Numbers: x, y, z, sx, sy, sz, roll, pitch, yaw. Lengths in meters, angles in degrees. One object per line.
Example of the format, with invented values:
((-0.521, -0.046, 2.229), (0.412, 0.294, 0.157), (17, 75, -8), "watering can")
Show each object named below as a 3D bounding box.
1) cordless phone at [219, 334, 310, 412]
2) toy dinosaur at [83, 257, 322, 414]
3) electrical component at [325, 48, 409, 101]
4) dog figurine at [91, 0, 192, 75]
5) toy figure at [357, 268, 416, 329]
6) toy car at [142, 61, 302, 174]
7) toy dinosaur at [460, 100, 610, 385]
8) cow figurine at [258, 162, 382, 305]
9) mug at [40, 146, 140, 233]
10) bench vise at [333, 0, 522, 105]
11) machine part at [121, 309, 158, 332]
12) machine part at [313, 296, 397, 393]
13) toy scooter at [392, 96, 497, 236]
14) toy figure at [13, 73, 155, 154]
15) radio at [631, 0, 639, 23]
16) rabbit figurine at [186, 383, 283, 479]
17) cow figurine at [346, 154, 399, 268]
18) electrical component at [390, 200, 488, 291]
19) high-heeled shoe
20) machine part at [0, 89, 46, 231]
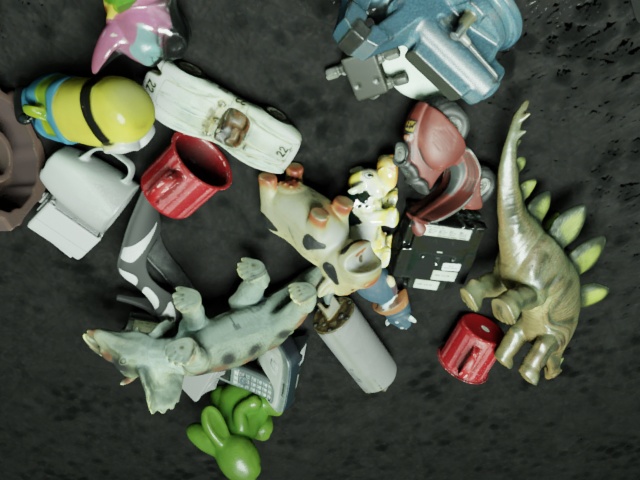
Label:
((-0.118, 0.198, 0.907), (0.184, 0.089, 0.146), (16, 126, 10), "cordless phone")
((-0.124, 0.131, 0.795), (0.405, 0.131, 0.192), (-16, 152, -22), "toy dinosaur")
((0.056, -0.199, 0.648), (0.094, 0.021, 0.063), (-11, 131, 20), "electrical component")
((-0.204, -0.281, 0.537), (0.191, 0.108, 0.219), (25, 124, -19), "dog figurine")
((0.101, 0.084, 0.836), (0.058, 0.064, 0.154), (-52, 124, -13), "toy figure")
((-0.119, -0.149, 0.662), (0.201, 0.056, 0.073), (24, 122, -18), "toy car")
((0.300, 0.043, 0.754), (0.198, 0.105, 0.470), (-39, 125, -13), "toy dinosaur")
((-0.001, -0.002, 0.705), (0.085, 0.195, 0.127), (-31, 146, -35), "cow figurine")
((-0.297, -0.078, 0.695), (0.107, 0.081, 0.109), (35, 122, -15), "mug")
((0.129, -0.267, 0.547), (0.223, 0.129, 0.240), (39, 88, 0), "bench vise")
((-0.291, 0.172, 0.900), (0.084, 0.039, 0.138), (7, 124, -17), "machine part")
((0.060, 0.175, 0.888), (0.079, 0.079, 0.243), (-24, 123, 15), "machine part")
((0.147, -0.082, 0.688), (0.135, 0.075, 0.183), (-45, 124, -6), "toy scooter")
((-0.272, -0.148, 0.611), (0.180, 0.082, 0.089), (17, 157, 19), "toy figure")
((0.372, -0.337, 0.533), (0.131, 0.073, 0.229), (-26, 123, 16), "radio")
((-0.142, 0.330, 0.935), (0.159, 0.170, 0.121), (26, 120, -20), "rabbit figurine")
((0.060, -0.043, 0.741), (0.098, 0.068, 0.167), (6, 124, 7), "cow figurine")
((0.165, 0.014, 0.788), (0.115, 0.058, 0.134), (10, 125, -7), "electrical component")
((-0.214, 0.037, 0.781), (0.145, 0.086, 0.248), (14, 129, -15), "high-heeled shoe")
((-0.392, -0.098, 0.623), (0.056, 0.179, 0.179), (-4, 126, 3), "machine part")
